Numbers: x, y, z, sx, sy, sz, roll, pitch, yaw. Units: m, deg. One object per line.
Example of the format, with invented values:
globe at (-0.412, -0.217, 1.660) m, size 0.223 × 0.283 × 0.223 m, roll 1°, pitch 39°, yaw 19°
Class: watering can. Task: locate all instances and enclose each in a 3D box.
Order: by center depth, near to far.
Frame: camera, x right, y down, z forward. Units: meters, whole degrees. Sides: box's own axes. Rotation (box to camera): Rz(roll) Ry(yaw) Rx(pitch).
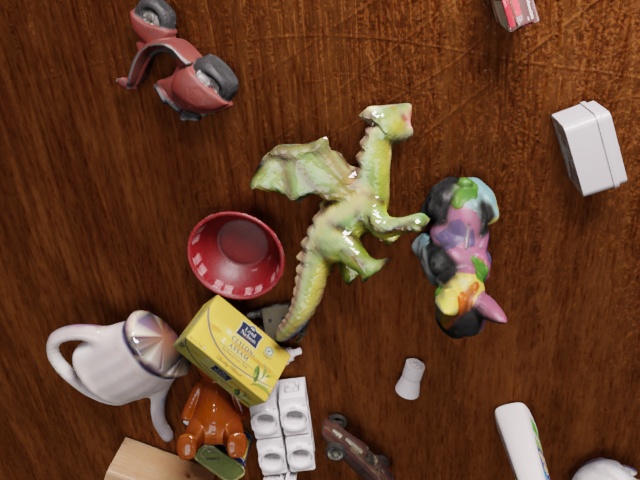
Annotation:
watering can at (-0.335, 0.256, 0.965) m, size 0.222 × 0.342 × 0.106 m, roll -29°, pitch 32°, yaw 19°

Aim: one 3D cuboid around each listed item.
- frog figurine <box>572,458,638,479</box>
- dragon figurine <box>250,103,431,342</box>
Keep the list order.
frog figurine at (0.536, 0.488, 0.931) m, size 0.136 × 0.121 × 0.162 m, roll -27°, pitch 19°, yaw 18°
dragon figurine at (0.002, -0.039, 0.777) m, size 0.407 × 0.242 × 0.123 m, roll -43°, pitch 8°, yaw 11°
